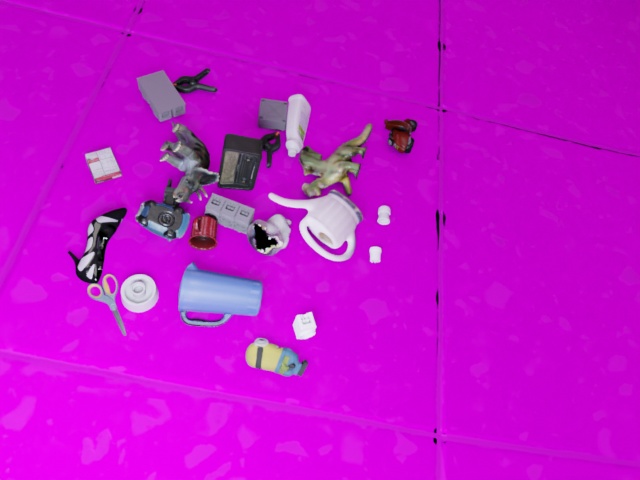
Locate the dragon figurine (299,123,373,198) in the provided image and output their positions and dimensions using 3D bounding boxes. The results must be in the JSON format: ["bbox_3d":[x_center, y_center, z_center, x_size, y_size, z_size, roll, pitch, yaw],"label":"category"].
[{"bbox_3d":[0.043,-0.305,1.915,0.243,0.419,0.119,14,-33,5],"label":"dragon figurine"}]

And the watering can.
[{"bbox_3d":[0.005,-0.088,1.756,0.228,0.346,0.103,-48,7,-28],"label":"watering can"}]

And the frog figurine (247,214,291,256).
[{"bbox_3d":[-0.166,-0.025,1.719,0.137,0.120,0.162,21,23,2],"label":"frog figurine"}]
